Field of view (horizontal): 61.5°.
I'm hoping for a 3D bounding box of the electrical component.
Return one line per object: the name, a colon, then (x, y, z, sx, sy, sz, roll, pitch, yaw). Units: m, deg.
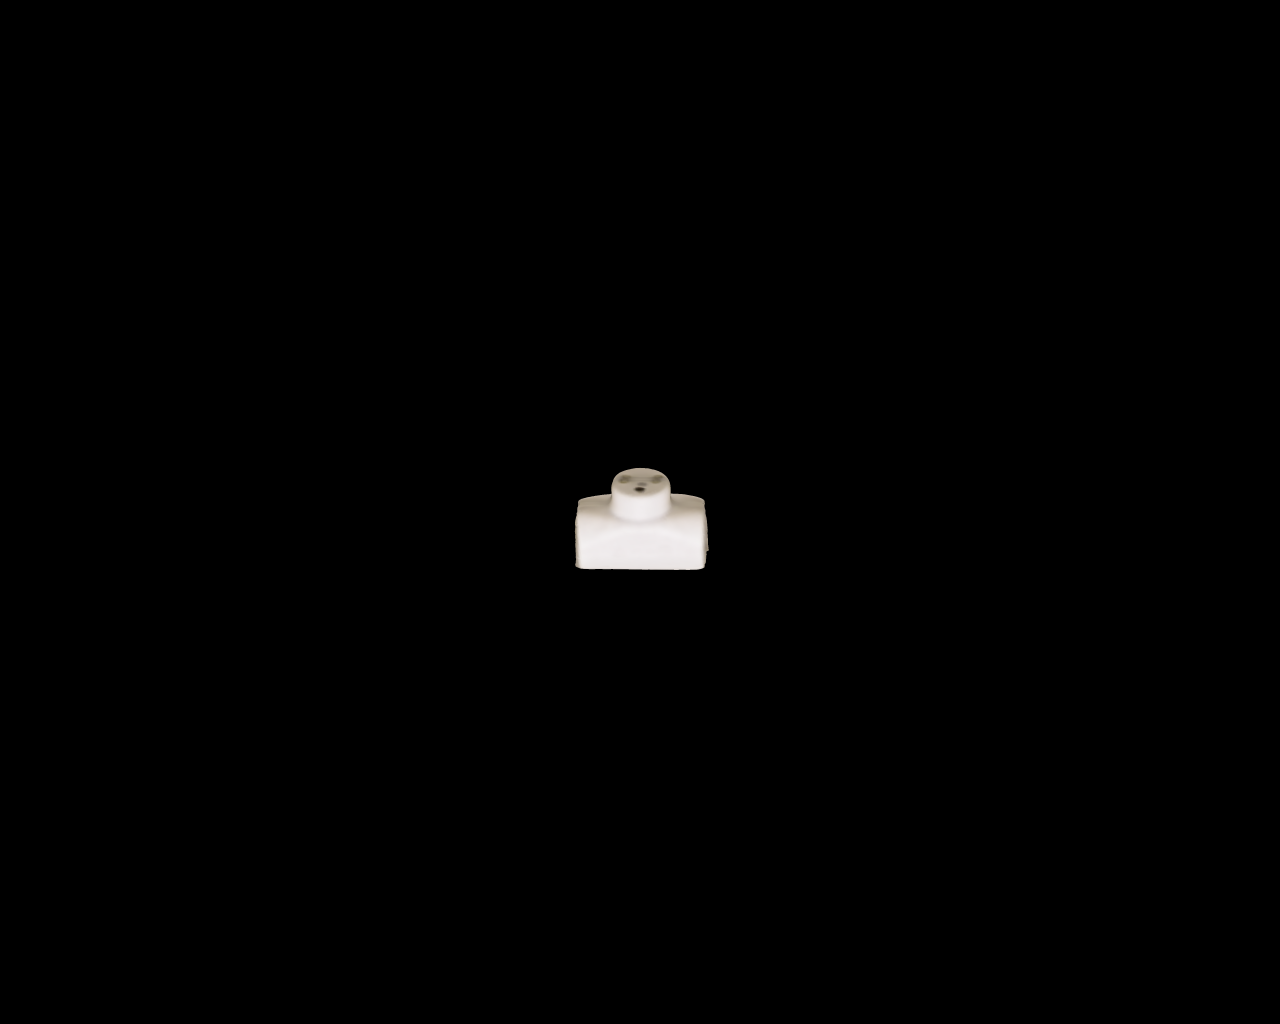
electrical component: (0.001, -0.003, 0.650, 0.077, 0.079, 0.044, 0, 28, 0)
